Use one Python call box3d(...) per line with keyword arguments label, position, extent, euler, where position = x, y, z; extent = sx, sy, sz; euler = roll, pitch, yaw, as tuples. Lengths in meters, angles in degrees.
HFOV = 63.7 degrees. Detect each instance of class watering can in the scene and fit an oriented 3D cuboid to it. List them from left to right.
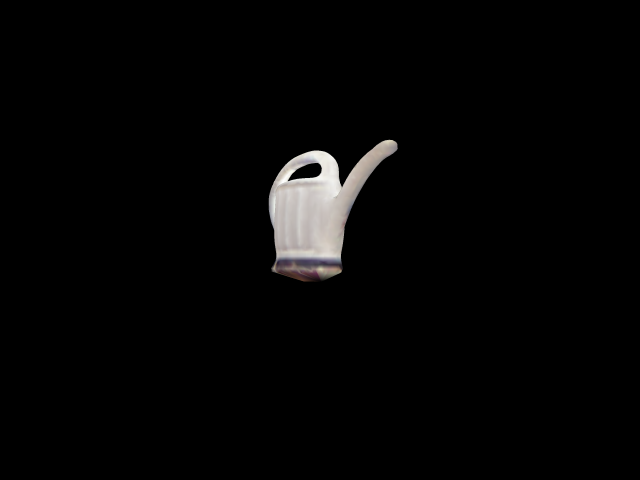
box3d(label="watering can", position=(0.003, -0.043, 0.850), extent=(0.104, 0.225, 0.346), euler=(3, -4, -33))
